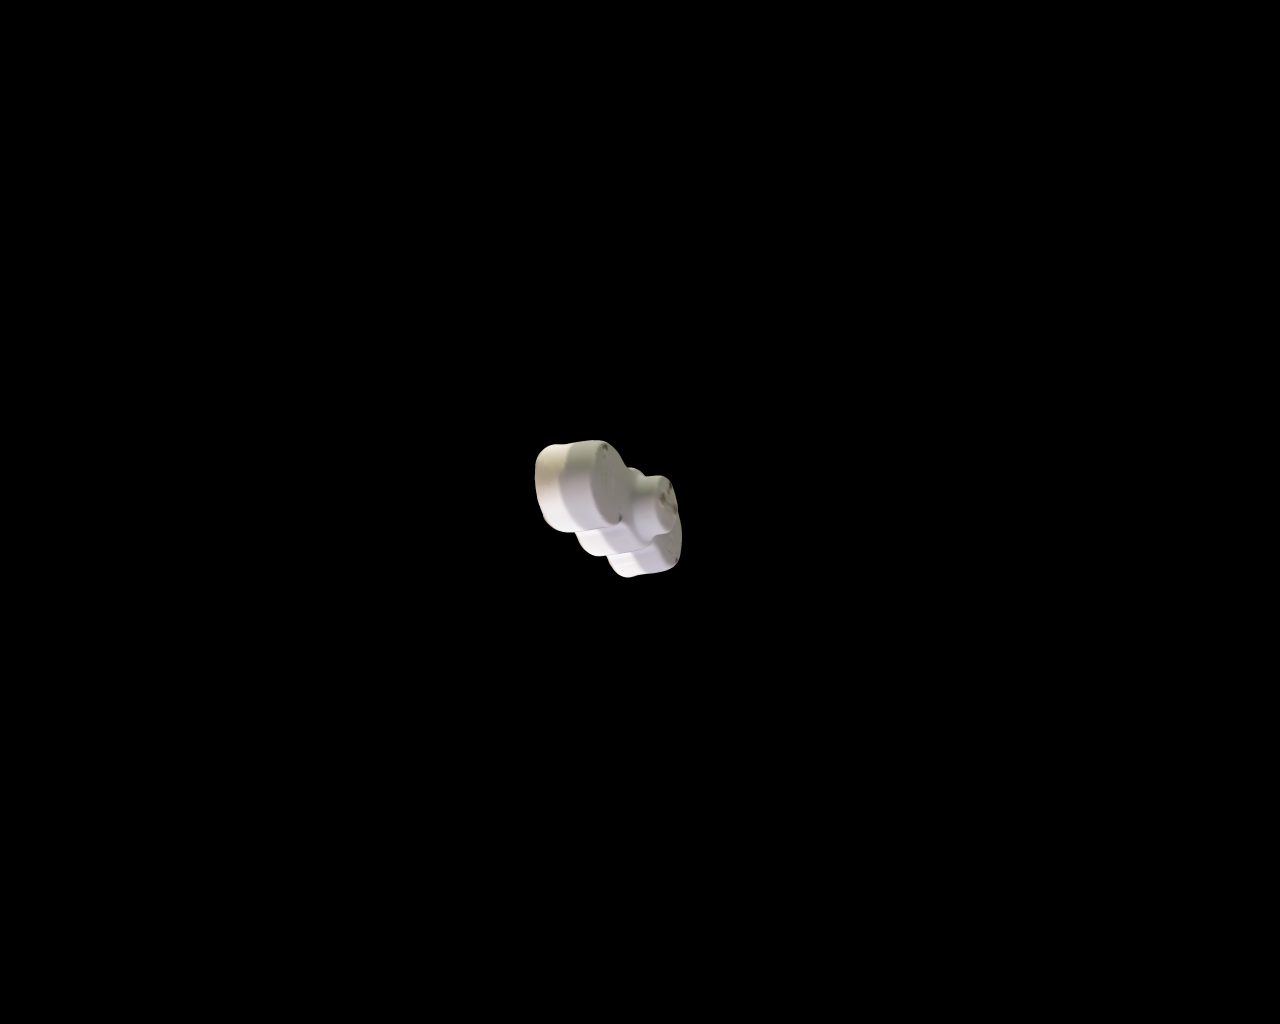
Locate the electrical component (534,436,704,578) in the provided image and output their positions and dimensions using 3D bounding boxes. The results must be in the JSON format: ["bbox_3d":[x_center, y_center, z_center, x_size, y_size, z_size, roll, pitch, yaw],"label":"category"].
[{"bbox_3d":[0.001,-0.003,0.650,0.074,0.052,0.138,-9,-24,22],"label":"electrical component"}]
